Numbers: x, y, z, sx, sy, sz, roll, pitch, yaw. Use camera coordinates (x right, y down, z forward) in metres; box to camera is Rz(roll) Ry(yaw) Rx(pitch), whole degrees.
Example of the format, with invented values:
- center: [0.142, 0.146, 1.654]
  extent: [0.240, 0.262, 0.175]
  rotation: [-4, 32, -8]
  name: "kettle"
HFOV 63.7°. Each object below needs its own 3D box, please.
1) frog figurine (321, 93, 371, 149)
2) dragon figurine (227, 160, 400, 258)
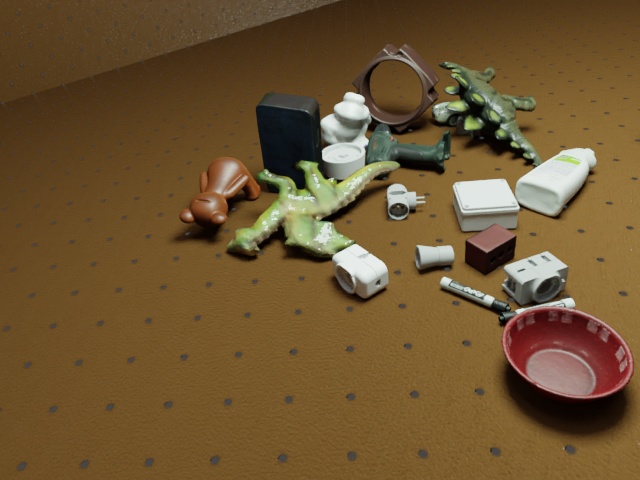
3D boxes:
- center: [0.067, -0.312, 1.350]
  extent: [0.137, 0.156, 0.125]
  rotation: [-8, 33, 0]
  name: "frog figurine"
- center: [0.003, -0.054, 1.071]
  extent: [0.411, 0.119, 0.248]
  rotation: [-13, 51, -5]
  name: "dragon figurine"
